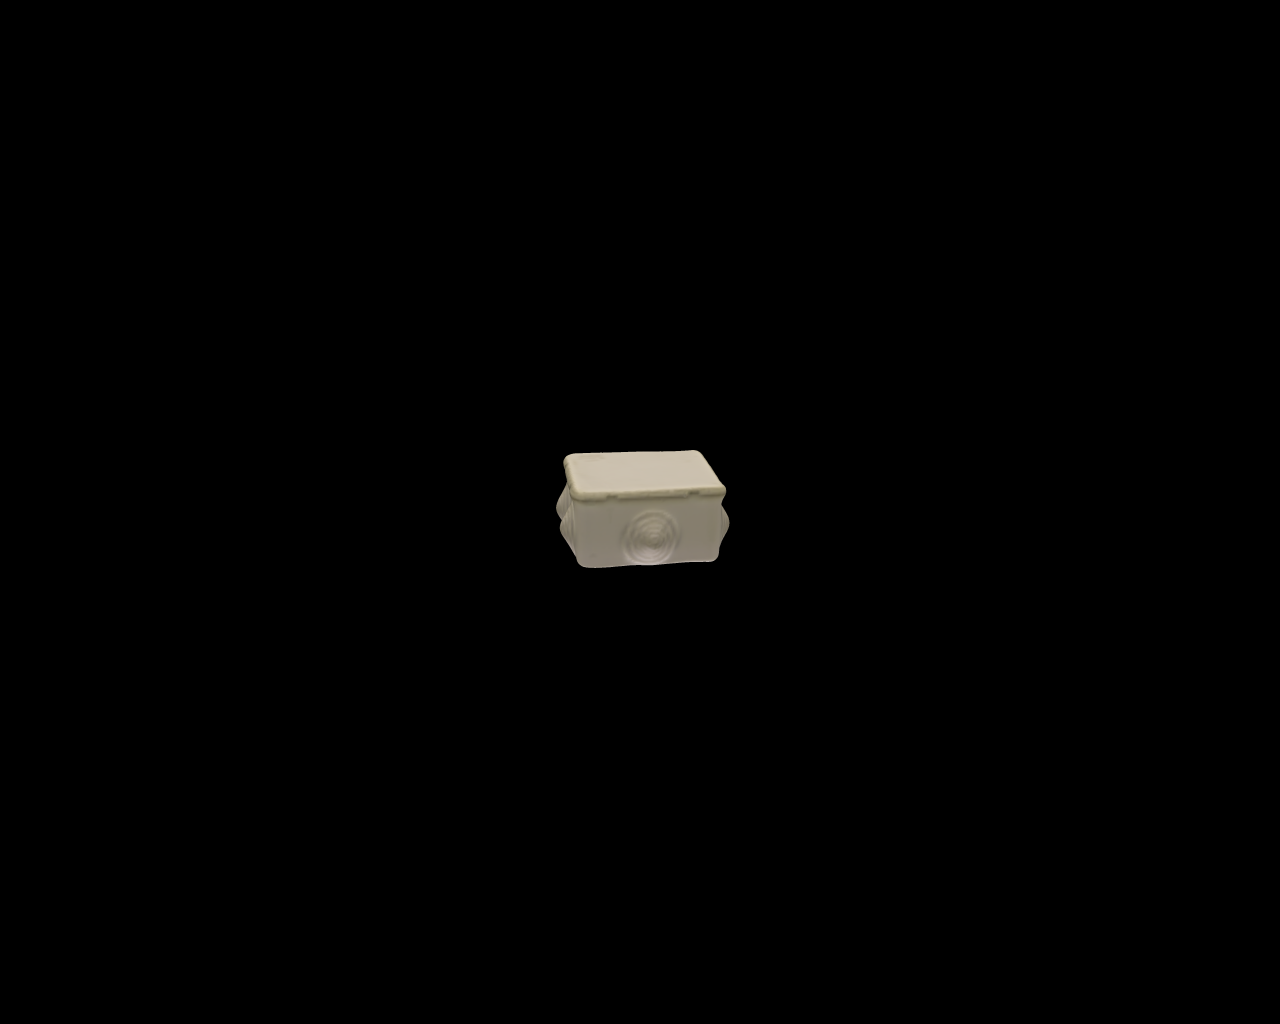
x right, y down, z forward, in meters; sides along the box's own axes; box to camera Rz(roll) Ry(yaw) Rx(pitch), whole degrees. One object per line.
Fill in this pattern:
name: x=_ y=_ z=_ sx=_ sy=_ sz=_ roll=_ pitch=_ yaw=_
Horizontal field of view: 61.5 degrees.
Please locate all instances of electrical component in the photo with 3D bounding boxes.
electrical component: x=0.001 y=-0.003 z=0.650 sx=0.100 sy=0.048 sz=0.100 roll=-2 pitch=18 yaw=-7
